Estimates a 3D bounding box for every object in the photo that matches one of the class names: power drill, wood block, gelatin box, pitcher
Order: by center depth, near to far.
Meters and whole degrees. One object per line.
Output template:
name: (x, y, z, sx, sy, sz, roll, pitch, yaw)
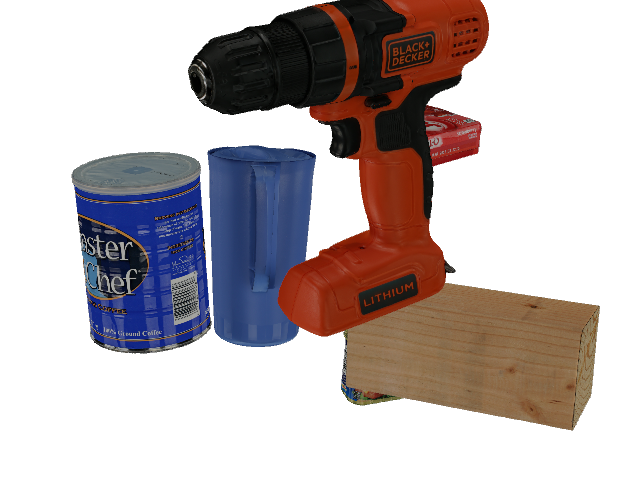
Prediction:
power drill: (0.014, -0.042, 0.601, 0.184, 0.188, 0.057, -17, 34, -29)
gelatin box: (0.073, -0.086, 0.859, 0.073, 0.030, 0.089, -16, 27, -33)
wood block: (0.135, 0.095, 0.958, 0.206, 0.090, 0.090, 8, 14, 23)
pitcher: (-0.076, 0.007, 1.323, 0.145, 0.243, 0.148, 11, 15, 36)

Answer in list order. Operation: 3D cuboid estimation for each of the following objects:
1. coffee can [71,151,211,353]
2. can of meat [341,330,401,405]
coffee can: (-0.145, 0.008, 0.877, 0.103, 0.140, 0.103, -2, 20, 0)
can of meat: (0.077, 0.154, 1.342, 0.102, 0.084, 0.057, -6, 27, -22)
